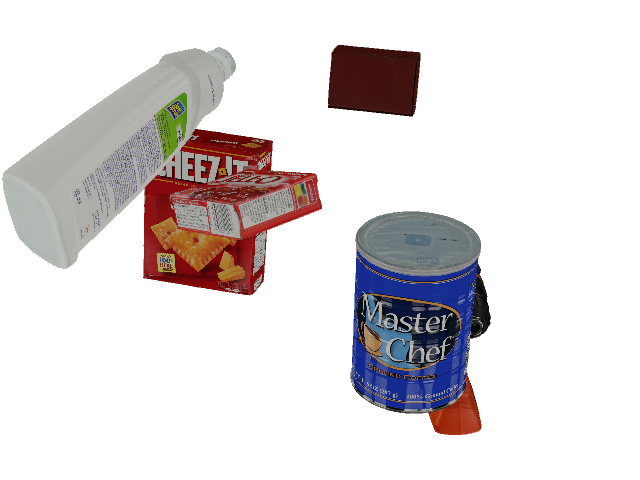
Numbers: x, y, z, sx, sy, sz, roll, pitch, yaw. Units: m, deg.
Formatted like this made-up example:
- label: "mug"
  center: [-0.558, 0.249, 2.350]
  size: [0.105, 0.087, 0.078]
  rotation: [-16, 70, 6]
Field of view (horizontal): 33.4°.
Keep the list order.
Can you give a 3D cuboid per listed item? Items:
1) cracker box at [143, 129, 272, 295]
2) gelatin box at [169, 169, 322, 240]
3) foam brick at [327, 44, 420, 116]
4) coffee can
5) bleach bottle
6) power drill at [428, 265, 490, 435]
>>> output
- label: "cracker box"
  center: [-0.158, -0.040, 1.479]
  size: [0.164, 0.214, 0.072]
  rotation: [10, 23, 11]
- label: "gelatin box"
  center: [-0.055, -0.028, 0.767]
  size: [0.073, 0.030, 0.089]
  rotation: [-21, 18, -34]
- label: "foam brick"
  center: [0.048, -0.143, 0.953]
  size: [0.078, 0.051, 0.053]
  rotation: [7, 18, 7]
- label: "coffee can"
  center: [0.079, 0.060, 0.905]
  size: [0.103, 0.140, 0.103]
  rotation: [1, 28, -1]
- label: "bleach bottle"
  center: [-0.165, -0.090, 0.953]
  size: [0.068, 0.102, 0.250]
  rotation: [30, 55, 22]
- label: "power drill"
  center: [0.145, 0.109, 1.136]
  size: [0.057, 0.188, 0.184]
  rotation: [-1, 24, -1]
